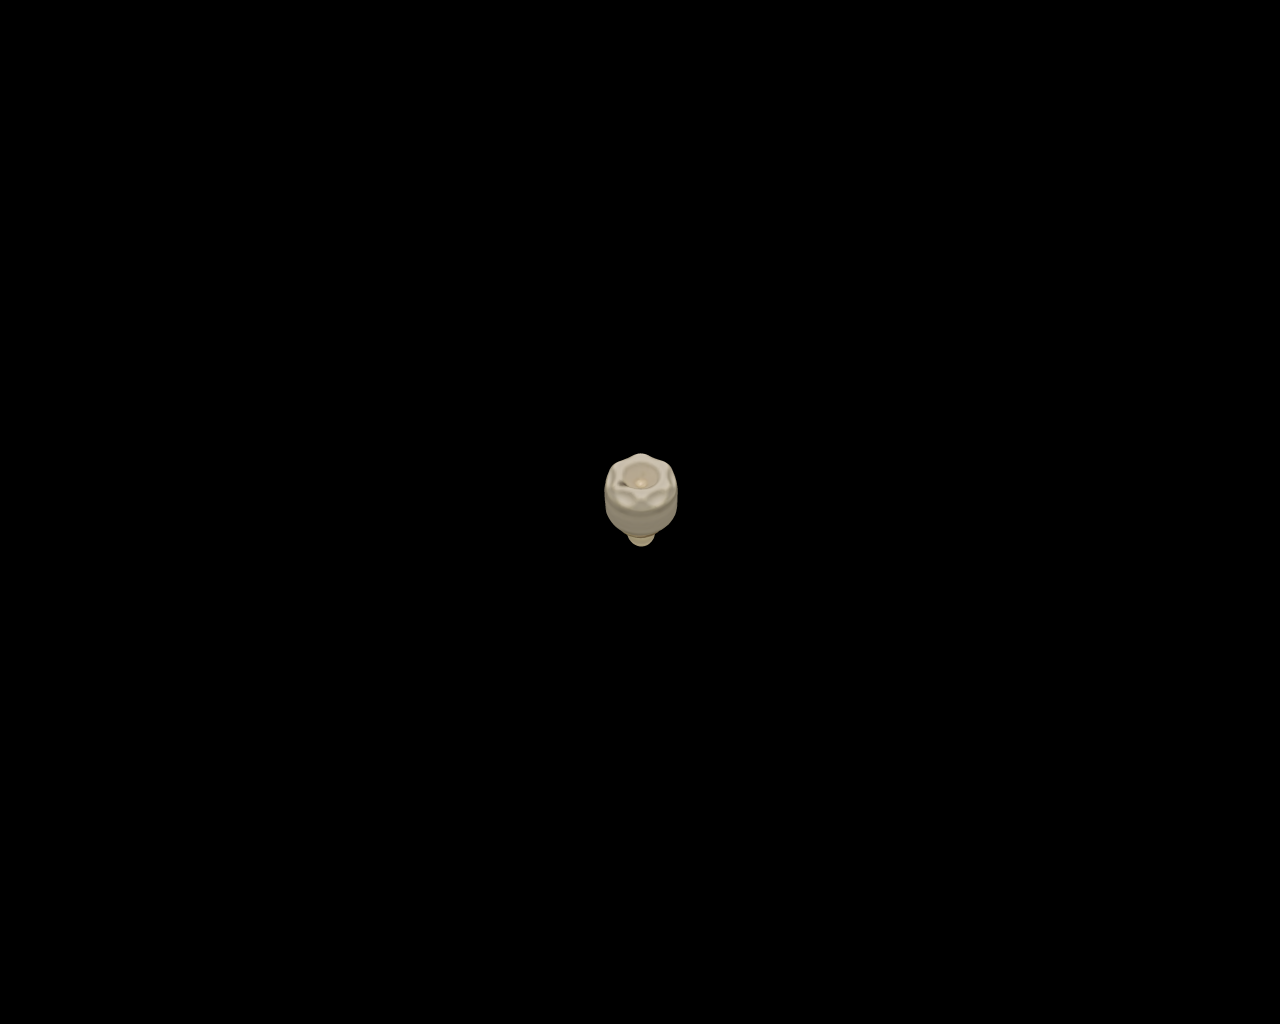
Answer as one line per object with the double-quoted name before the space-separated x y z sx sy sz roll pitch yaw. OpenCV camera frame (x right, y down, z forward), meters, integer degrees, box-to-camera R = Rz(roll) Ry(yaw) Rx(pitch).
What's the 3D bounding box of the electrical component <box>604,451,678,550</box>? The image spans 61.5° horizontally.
"electrical component" 0.001 -0.003 0.650 0.043 0.043 0.062 0 -40 0
